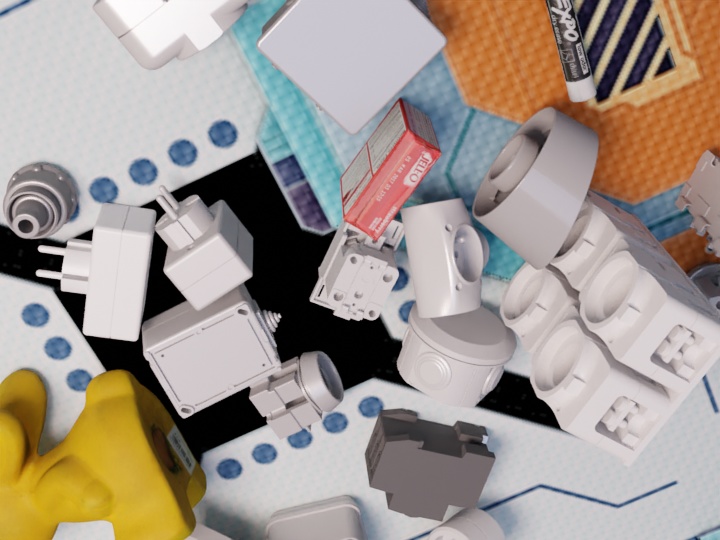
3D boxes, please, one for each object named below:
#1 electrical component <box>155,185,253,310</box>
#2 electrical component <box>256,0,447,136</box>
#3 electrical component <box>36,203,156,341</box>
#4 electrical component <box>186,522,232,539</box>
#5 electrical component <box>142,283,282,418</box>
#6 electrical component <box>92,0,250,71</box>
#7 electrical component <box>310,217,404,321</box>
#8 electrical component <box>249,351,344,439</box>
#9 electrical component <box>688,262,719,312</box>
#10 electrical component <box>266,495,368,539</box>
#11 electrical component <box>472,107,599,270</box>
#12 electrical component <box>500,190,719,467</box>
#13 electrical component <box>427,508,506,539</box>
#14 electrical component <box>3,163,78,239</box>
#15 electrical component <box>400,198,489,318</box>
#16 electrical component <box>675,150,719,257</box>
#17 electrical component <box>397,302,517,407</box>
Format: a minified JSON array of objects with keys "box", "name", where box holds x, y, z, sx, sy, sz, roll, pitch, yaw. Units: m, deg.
[{"box":[-0.114,-0.025,0.735,0.047,0.065,0.076,-33,113,10],"name":"electrical component"},{"box":[-0.007,-0.152,0.696,0.100,0.048,0.100,41,105,-20],"name":"electrical component"},{"box":[-0.186,-0.001,0.749,0.076,0.047,0.083,8,114,-9],"name":"electrical component"},{"box":[-0.112,0.291,0.849,0.105,0.060,0.186,21,127,17],"name":"electrical component"},{"box":[-0.102,0.050,0.777,0.096,0.061,0.061,-26,114,-2],"name":"electrical component"},{"box":[-0.110,-0.172,0.674,0.095,0.053,0.059,-35,113,11],"name":"electrical component"},{"box":[0.000,0.000,0.758,0.042,0.063,0.081,20,111,-14],"name":"electrical component"},{"box":[-0.046,0.090,0.806,0.055,0.048,0.066,-25,115,15],"name":"electrical component"},{"box":[0.268,0.024,0.799,0.048,0.055,0.066,-12,115,0],"name":"electrical component"},{"box":[-0.027,0.248,0.873,0.078,0.057,0.113,-13,115,1],"name":"electrical component"},{"box":[0.123,-0.057,0.726,0.064,0.099,0.099,33,108,-12],"name":"electrical component"},{"box":[0.159,0.027,0.717,0.060,0.186,0.105,28,109,-17],"name":"electrical component"},{"box":[0.079,0.246,0.882,0.052,0.074,0.138,42,128,23],"name":"electrical component"},{"box":[-0.218,-0.041,0.720,0.048,0.062,0.048,-2,114,-4],"name":"electrical component"},{"box":[0.066,-0.011,0.756,0.044,0.079,0.077,-8,94,35],"name":"electrical component"},{"box":[0.268,-0.036,0.734,0.063,0.121,0.078,22,111,-11],"name":"electrical component"},{"box":[0.069,0.057,0.783,0.080,0.080,0.051,13,118,-11],"name":"electrical component"}]
